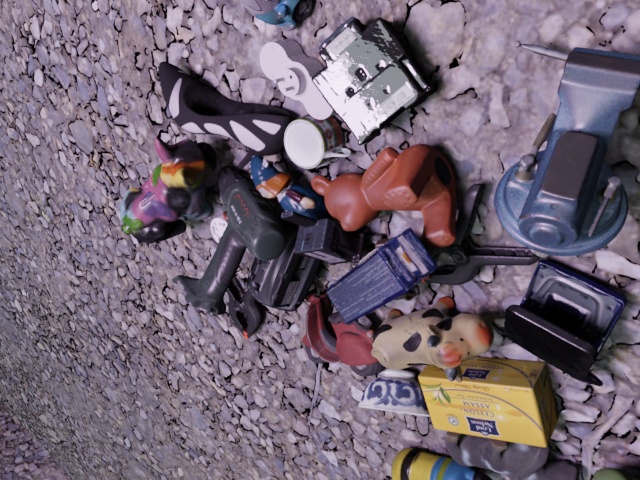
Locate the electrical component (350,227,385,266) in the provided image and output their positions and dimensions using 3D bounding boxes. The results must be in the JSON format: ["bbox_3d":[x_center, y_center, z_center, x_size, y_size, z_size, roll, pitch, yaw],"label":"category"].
[{"bbox_3d":[0.062,0.013,0.826,0.094,0.021,0.063,1,115,38],"label":"electrical component"}]

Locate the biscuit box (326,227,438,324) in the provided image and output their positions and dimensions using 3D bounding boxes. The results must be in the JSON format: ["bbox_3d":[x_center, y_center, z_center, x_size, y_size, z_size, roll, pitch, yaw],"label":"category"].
[{"bbox_3d":[0.072,0.053,0.704,0.063,0.059,0.202,55,154,6],"label":"biscuit box"}]

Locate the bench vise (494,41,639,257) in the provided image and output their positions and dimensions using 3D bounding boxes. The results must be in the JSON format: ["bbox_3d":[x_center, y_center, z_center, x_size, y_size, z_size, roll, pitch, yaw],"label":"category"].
[{"bbox_3d":[0.249,-0.066,0.548,0.129,0.223,0.240,8,153,18],"label":"bench vise"}]

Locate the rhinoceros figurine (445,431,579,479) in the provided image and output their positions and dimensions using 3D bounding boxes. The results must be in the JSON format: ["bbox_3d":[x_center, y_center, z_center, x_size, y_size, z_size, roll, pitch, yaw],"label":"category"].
[{"bbox_3d":[0.275,0.319,0.788,0.191,0.073,0.112,4,114,38],"label":"rhinoceros figurine"}]

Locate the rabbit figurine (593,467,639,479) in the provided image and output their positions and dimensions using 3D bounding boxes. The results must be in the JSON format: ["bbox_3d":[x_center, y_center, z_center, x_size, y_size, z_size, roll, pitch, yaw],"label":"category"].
[{"bbox_3d":[0.434,0.323,0.657,0.170,0.121,0.159,-9,101,23],"label":"rabbit figurine"}]

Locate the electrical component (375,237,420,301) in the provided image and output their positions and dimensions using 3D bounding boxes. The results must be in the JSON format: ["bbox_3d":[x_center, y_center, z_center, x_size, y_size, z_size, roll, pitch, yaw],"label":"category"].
[{"bbox_3d":[0.113,0.040,0.760,0.045,0.078,0.102,-4,111,36],"label":"electrical component"}]

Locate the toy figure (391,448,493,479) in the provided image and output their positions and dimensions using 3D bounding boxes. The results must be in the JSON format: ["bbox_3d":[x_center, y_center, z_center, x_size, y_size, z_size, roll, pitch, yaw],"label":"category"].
[{"bbox_3d":[0.199,0.392,0.887,0.180,0.082,0.089,-20,81,51],"label":"toy figure"}]

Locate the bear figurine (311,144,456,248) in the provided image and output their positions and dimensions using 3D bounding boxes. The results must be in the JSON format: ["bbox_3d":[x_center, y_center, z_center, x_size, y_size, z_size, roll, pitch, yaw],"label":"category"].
[{"bbox_3d":[0.075,-0.050,0.709,0.196,0.132,0.120,-18,130,37],"label":"bear figurine"}]

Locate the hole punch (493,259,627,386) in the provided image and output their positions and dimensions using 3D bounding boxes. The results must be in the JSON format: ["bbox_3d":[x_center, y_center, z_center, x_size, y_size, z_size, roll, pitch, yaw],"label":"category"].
[{"bbox_3d":[0.293,0.098,0.652,0.142,0.092,0.115,27,159,28],"label":"hole punch"}]

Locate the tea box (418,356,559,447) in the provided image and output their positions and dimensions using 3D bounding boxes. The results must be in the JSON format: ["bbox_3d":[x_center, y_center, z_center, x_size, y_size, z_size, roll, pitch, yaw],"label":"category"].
[{"bbox_3d":[0.238,0.224,0.768,0.170,0.068,0.098,-8,107,41],"label":"tea box"}]

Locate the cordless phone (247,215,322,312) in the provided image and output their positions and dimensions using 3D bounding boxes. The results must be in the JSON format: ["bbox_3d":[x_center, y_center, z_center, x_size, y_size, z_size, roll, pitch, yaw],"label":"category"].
[{"bbox_3d":[-0.091,0.021,0.900,0.184,0.088,0.146,32,106,33],"label":"cordless phone"}]

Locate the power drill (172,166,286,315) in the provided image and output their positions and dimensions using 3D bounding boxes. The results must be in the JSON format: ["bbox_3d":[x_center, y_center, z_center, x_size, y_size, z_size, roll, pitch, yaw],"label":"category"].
[{"bbox_3d":[-0.151,0.003,0.868,0.207,0.086,0.232,-54,42,4],"label":"power drill"}]

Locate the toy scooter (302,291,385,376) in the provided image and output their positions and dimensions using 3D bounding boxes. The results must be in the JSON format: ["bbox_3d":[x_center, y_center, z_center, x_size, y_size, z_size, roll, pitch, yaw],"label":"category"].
[{"bbox_3d":[0.031,0.149,0.894,0.184,0.075,0.135,-1,111,44],"label":"toy scooter"}]

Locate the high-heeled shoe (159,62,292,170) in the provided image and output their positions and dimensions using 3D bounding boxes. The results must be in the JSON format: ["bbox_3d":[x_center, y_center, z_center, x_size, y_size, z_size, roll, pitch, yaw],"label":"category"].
[{"bbox_3d":[-0.152,-0.219,0.833,0.248,0.086,0.145,48,132,0],"label":"high-heeled shoe"}]

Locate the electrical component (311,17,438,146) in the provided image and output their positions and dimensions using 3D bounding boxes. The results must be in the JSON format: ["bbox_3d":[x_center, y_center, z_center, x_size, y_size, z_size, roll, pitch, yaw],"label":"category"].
[{"bbox_3d":[0.060,-0.202,0.661,0.115,0.058,0.134,-34,90,23],"label":"electrical component"}]

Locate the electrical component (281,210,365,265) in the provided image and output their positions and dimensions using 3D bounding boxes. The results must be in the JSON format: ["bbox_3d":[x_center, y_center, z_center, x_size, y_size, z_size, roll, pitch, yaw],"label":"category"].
[{"bbox_3d":[-0.002,-0.002,0.771,0.075,0.119,0.047,-9,67,50],"label":"electrical component"}]

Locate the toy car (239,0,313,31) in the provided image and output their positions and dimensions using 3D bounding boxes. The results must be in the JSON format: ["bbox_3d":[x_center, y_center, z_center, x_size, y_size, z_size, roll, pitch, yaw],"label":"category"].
[{"bbox_3d":[-0.064,-0.345,0.674,0.109,0.103,0.161,39,134,14],"label":"toy car"}]

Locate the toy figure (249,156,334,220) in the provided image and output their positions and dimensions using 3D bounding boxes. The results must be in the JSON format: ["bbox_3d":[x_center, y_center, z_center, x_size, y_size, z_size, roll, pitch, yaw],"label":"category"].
[{"bbox_3d":[-0.047,-0.071,0.818,0.154,0.058,0.064,34,146,-6],"label":"toy figure"}]

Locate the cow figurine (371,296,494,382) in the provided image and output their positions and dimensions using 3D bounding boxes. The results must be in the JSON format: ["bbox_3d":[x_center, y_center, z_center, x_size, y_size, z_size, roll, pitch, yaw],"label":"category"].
[{"bbox_3d":[0.151,0.140,0.751,0.195,0.127,0.085,-22,102,46],"label":"cow figurine"}]

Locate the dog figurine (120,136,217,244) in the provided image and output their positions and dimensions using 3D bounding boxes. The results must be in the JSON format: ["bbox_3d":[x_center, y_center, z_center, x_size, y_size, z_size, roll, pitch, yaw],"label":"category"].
[{"bbox_3d":[-0.261,-0.087,0.909,0.108,0.191,0.219,57,165,8],"label":"dog figurine"}]
